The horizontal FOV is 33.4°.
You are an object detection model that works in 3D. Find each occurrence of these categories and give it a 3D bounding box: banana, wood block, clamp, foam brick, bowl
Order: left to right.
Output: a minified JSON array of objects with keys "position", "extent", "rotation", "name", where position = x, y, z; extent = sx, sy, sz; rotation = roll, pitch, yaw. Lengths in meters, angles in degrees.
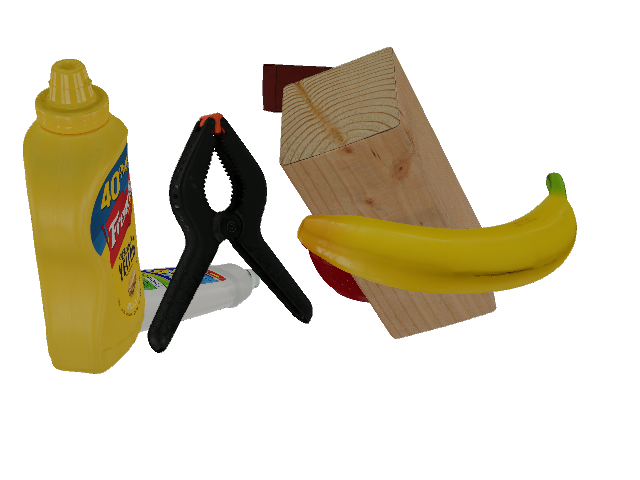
[{"position":[-0.079,-0.008,0.964],"extent":[0.164,0.210,0.036],"rotation":[-1,1,-33],"name":"clamp"},{"position":[-0.020,-0.165,1.163],"extent":[0.078,0.051,0.053],"rotation":[0,11,-17],"name":"foam brick"},{"position":[0.059,0.023,1.101],"extent":[0.162,0.055,0.162],"rotation":[2,18,-1],"name":"bowl"},{"position":[0.054,-0.028,0.806],"extent":[0.090,0.091,0.206],"rotation":[-18,-47,18],"name":"wood block"},{"position":[0.083,0.002,0.615],"extent":[0.197,0.037,0.070],"rotation":[-9,41,-32],"name":"banana"}]

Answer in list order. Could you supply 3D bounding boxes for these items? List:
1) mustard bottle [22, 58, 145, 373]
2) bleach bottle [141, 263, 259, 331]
[{"position":[-0.143,-0.019,0.644],"extent":[0.058,0.192,0.096],"rotation":[6,36,6],"name":"mustard bottle"},{"position":[-0.191,0.068,1.450],"extent":[0.250,0.068,0.103],"rotation":[-11,27,-44],"name":"bleach bottle"}]
